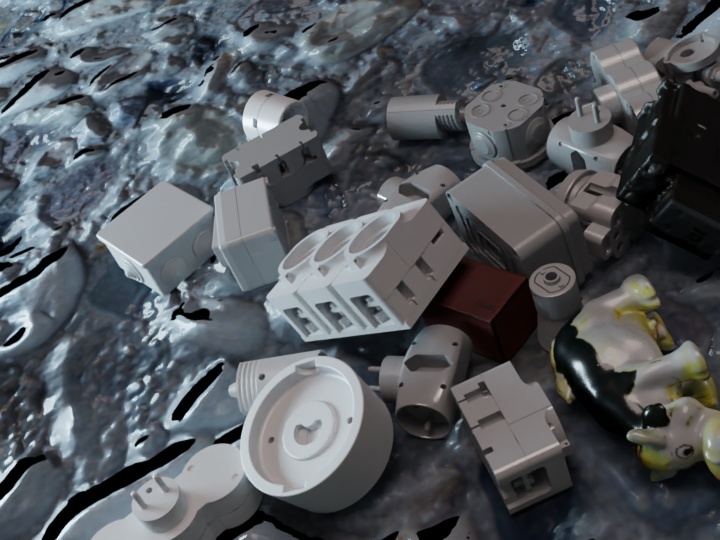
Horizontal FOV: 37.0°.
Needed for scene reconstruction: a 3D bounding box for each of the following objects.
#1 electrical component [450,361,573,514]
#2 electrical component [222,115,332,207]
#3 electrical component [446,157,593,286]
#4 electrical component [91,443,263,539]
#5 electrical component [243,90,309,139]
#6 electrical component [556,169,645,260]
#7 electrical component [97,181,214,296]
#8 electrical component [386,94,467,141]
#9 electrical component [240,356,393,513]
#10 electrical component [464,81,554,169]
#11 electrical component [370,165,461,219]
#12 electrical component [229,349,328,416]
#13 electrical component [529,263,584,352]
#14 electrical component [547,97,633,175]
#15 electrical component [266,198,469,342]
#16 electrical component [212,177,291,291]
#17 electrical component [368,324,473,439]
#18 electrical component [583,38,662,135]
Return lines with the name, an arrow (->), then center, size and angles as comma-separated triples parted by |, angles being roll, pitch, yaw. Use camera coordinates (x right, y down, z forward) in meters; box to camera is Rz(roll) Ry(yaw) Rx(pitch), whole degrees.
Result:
electrical component -> 0.109, 0.114, 0.749 | 0.056, 0.050, 0.089 | -24, 41, -1
electrical component -> -0.079, -0.100, 1.054 | 0.089, 0.055, 0.050 | -30, 42, -8
electrical component -> 0.129, -0.031, 0.871 | 0.057, 0.078, 0.113 | -34, 42, -8
electrical component -> -0.141, 0.175, 0.780 | 0.138, 0.073, 0.052 | -38, 43, -16
electrical component -> -0.086, -0.155, 1.116 | 0.047, 0.055, 0.055 | 18, 56, 33
electrical component -> 0.195, -0.049, 0.876 | 0.057, 0.058, 0.078 | 26, 60, 38
electrical component -> -0.189, -0.030, 1.035 | 0.100, 0.048, 0.100 | -43, 45, -21
electrical component -> 0.071, -0.149, 1.046 | 0.081, 0.043, 0.043 | 1, 47, 25
electrical component -> -0.026, 0.124, 0.785 | 0.108, 0.060, 0.108 | -21, 49, 26
electrical component -> 0.138, -0.132, 0.992 | 0.080, 0.051, 0.080 | -13, 42, 12
electrical component -> 0.042, -0.060, 0.966 | 0.077, 0.043, 0.079 | -41, 44, -19
electrical component -> -0.065, 0.091, 0.857 | 0.081, 0.043, 0.043 | -10, 43, 14
electrical component -> 0.150, 0.027, 0.810 | 0.044, 0.065, 0.044 | -13, 42, 12
electrical component -> 0.200, -0.114, 0.924 | 0.043, 0.079, 0.077 | -40, 44, -18
electrical component -> 0.000, 0.000, 0.862 | 0.150, 0.061, 0.089 | -12, 34, 55
electrical component -> -0.101, -0.036, 0.992 | 0.061, 0.061, 0.096 | -19, 42, 5
electrical component -> 0.040, 0.084, 0.816 | 0.079, 0.043, 0.077 | -1, 46, 24
electrical component -> 0.233, -0.151, 0.969 | 0.074, 0.052, 0.138 | -20, 41, 4
